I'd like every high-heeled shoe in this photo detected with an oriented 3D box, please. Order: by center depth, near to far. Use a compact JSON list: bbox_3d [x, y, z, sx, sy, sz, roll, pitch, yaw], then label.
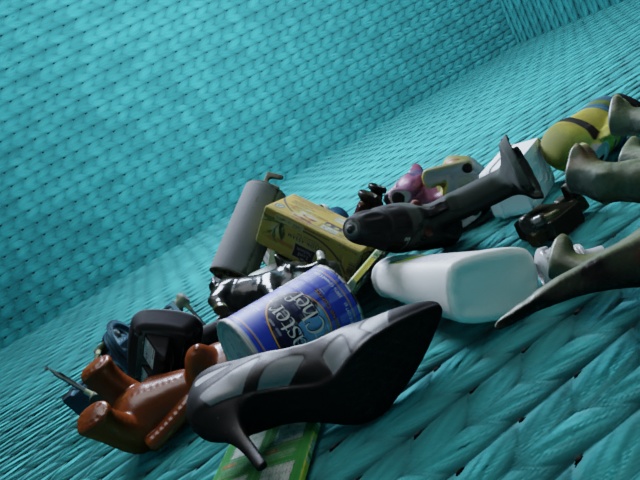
[{"bbox_3d":[-0.010,0.117,0.521,0.249,0.086,0.145,-33,32,-16],"label":"high-heeled shoe"}]

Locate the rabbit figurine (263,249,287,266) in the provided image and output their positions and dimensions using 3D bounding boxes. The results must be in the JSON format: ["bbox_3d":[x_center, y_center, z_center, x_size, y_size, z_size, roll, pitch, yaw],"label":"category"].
[{"bbox_3d":[-0.011,-0.001,0.981,0.170,0.121,0.159,-7,17,-21],"label":"rabbit figurine"}]

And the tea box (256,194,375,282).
[{"bbox_3d":[-0.002,-0.003,0.845,0.170,0.068,0.098,26,25,19],"label":"tea box"}]

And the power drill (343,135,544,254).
[{"bbox_3d":[0.162,-0.042,0.672,0.207,0.086,0.232,-36,-22,27],"label":"power drill"}]

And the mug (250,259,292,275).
[{"bbox_3d":[-0.071,0.089,0.829,0.107,0.110,0.080,-15,-37,-22],"label":"mug"}]

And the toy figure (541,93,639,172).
[{"bbox_3d":[0.393,-0.155,0.781,0.089,0.082,0.180,25,52,37],"label":"toy figure"}]

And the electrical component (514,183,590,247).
[{"bbox_3d":[0.278,-0.032,0.646,0.102,0.045,0.078,-32,15,-14],"label":"electrical component"}]

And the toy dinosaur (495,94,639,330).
[{"bbox_3d":[0.318,-0.039,0.441,0.192,0.131,0.405,13,53,43],"label":"toy dinosaur"}]

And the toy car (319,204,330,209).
[{"bbox_3d":[-0.035,-0.013,1.180,0.056,0.073,0.202,-11,22,45],"label":"toy car"}]

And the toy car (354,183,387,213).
[{"bbox_3d":[0.092,-0.053,0.999,0.202,0.053,0.089,-43,-26,-75],"label":"toy car"}]

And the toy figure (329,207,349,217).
[{"bbox_3d":[0.035,-0.027,1.126,0.064,0.057,0.154,-32,16,16],"label":"toy figure"}]

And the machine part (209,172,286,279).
[{"bbox_3d":[-0.119,-0.012,0.898,0.079,0.079,0.243,-12,53,52],"label":"machine part"}]

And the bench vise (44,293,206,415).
[{"bbox_3d":[-0.316,0.184,0.905,0.240,0.129,0.223,-43,3,-2],"label":"bench vise"}]

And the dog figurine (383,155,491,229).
[{"bbox_3d":[0.192,-0.082,0.899,0.192,0.108,0.219,-25,11,20],"label":"dog figurine"}]

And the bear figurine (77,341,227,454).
[{"bbox_3d":[-0.176,0.175,0.662,0.196,0.131,0.120,-33,36,4],"label":"bear figurine"}]

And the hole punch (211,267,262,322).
[{"bbox_3d":[-0.132,0.101,0.965,0.116,0.092,0.142,5,12,1],"label":"hole punch"}]

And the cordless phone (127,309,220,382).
[{"bbox_3d":[-0.196,0.147,0.822,0.184,0.089,0.146,-26,-35,-44],"label":"cordless phone"}]

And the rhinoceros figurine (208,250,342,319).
[{"bbox_3d":[-0.061,0.074,0.749,0.190,0.073,0.112,-13,34,4],"label":"rhinoceros figurine"}]
